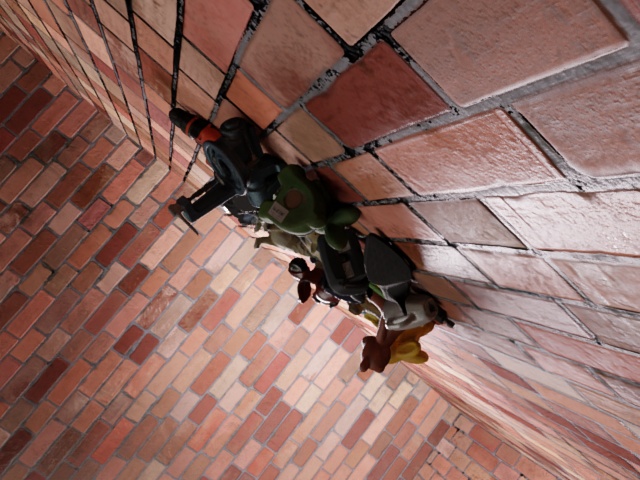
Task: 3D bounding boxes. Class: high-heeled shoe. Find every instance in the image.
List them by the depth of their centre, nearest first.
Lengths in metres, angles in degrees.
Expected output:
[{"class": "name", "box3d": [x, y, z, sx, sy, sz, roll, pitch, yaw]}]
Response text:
[{"class": "high-heeled shoe", "box3d": [0.137, 0.048, 1.107, 0.145, 0.086, 0.248, -100, -11, -54]}]

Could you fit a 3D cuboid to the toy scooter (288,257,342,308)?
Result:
[{"class": "toy scooter", "box3d": [-0.011, 0.133, 1.465, 0.184, 0.075, 0.135, 24, 127, 22]}]

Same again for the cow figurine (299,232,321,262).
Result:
[{"class": "cow figurine", "box3d": [-0.003, -0.004, 1.273, 0.127, 0.085, 0.194, 41, 171, 29]}]

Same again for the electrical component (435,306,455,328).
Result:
[{"class": "electrical component", "box3d": [0.268, 0.168, 1.235, 0.094, 0.021, 0.063, 36, 170, 22]}]

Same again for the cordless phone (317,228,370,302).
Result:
[{"class": "cordless phone", "box3d": [0.067, 0.061, 1.189, 0.184, 0.089, 0.146, 51, -159, -66]}]

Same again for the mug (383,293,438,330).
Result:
[{"class": "mug", "box3d": [0.199, 0.160, 1.193, 0.107, 0.109, 0.080, -19, 97, 44]}]

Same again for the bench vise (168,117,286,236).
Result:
[{"class": "bench vise", "box3d": [-0.176, -0.105, 1.019, 0.129, 0.240, 0.223, 38, 156, 27]}]

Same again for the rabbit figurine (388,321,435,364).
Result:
[{"class": "rabbit figurine", "box3d": [0.225, 0.271, 1.453, 0.163, 0.173, 0.121, 37, 168, 44]}]

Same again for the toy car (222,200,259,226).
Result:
[{"class": "toy car", "box3d": [-0.203, -0.121, 1.429, 0.162, 0.103, 0.109, 43, 143, 4]}]

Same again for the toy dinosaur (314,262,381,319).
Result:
[{"class": "toy dinosaur", "box3d": [0.104, 0.149, 1.584, 0.471, 0.105, 0.198, 48, 179, 1]}]

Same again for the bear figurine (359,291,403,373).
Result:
[{"class": "bear figurine", "box3d": [0.154, 0.237, 1.375, 0.120, 0.195, 0.132, 14, -157, -45]}]

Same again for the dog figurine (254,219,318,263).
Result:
[{"class": "dog figurine", "box3d": [-0.072, -0.031, 1.455, 0.190, 0.172, 0.121, 15, 146, -20]}]

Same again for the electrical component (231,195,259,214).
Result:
[{"class": "electrical component", "box3d": [-0.167, -0.128, 1.228, 0.115, 0.058, 0.134, -5, 113, 52]}]

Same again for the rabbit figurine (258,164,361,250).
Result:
[{"class": "rabbit figurine", "box3d": [-0.001, -0.056, 1.011, 0.159, 0.121, 0.170, 26, -175, 27]}]

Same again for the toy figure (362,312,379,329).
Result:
[{"class": "toy figure", "box3d": [0.160, 0.212, 1.736, 0.180, 0.082, 0.089, 33, -168, -10]}]

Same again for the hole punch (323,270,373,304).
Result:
[{"class": "hole punch", "box3d": [0.069, 0.101, 1.352, 0.115, 0.092, 0.142, 45, -162, -22]}]
